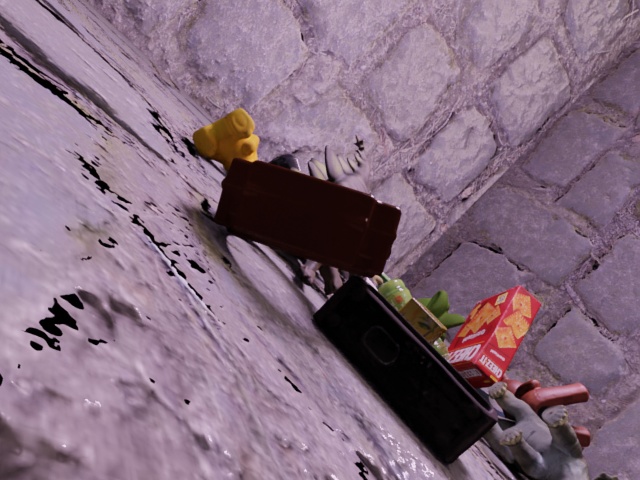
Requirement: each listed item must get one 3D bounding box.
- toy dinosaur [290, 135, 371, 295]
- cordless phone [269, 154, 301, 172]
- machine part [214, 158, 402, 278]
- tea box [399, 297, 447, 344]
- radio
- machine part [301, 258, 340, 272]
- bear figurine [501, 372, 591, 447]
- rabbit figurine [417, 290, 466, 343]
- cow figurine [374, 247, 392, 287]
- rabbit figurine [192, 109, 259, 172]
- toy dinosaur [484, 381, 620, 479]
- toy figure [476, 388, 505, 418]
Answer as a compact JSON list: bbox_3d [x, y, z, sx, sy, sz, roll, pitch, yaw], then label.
[{"bbox_3d":[0.036,-0.060,0.919,0.198,0.105,0.471,56,28,-12],"label":"toy dinosaur"},{"bbox_3d":[-0.062,-0.081,1.085,0.184,0.089,0.146,50,25,-79],"label":"cordless phone"},{"bbox_3d":[-0.012,-0.021,0.641,0.202,0.087,0.201,16,-2,4],"label":"machine part"},{"bbox_3d":[0.153,0.157,0.898,0.068,0.098,0.169,46,2,18],"label":"tea box"},{"bbox_3d":[0.100,0.144,0.631,0.230,0.073,0.131,44,2,19],"label":"radio"},{"bbox_3d":[-0.036,-0.019,0.953,0.243,0.079,0.079,40,5,-36],"label":"machine part"},{"bbox_3d":[0.427,0.328,1.066,0.196,0.132,0.120,82,7,-84],"label":"bear figurine"},{"bbox_3d":[0.225,0.188,1.130,0.121,0.159,0.170,54,20,6],"label":"rabbit figurine"},{"bbox_3d":[0.101,0.040,1.138,0.195,0.085,0.127,113,-23,-70],"label":"cow figurine"},{"bbox_3d":[-0.170,-0.165,1.105,0.173,0.122,0.162,58,-7,-6],"label":"rabbit figurine"},{"bbox_3d":[0.359,0.352,0.886,0.192,0.131,0.405,57,-1,-1],"label":"toy dinosaur"},{"bbox_3d":[0.346,0.361,1.052,0.064,0.057,0.155,-7,41,-36],"label":"toy figure"}]
